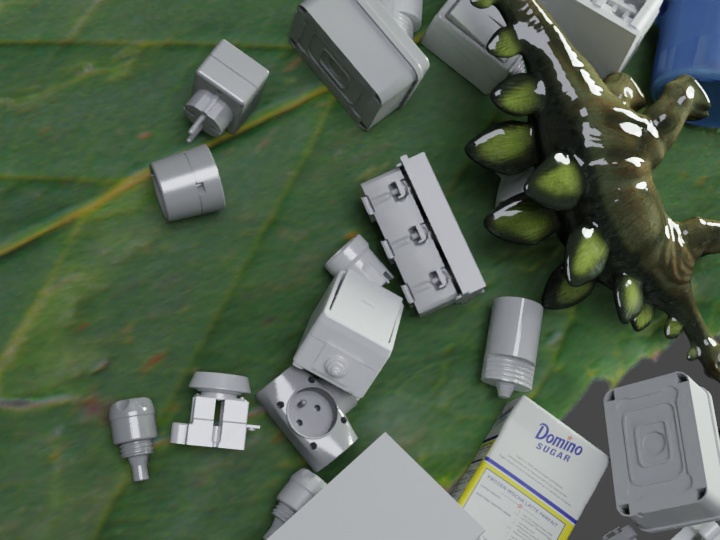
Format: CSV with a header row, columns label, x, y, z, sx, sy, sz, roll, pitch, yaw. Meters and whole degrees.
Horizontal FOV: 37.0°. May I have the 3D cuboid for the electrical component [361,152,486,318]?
label,x,y,z,sx,sy,sz,roll,pitch,yaw
electrical component,0.050,-0.026,0.893,0.063,0.078,0.121,-24,81,1

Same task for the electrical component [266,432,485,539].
label,x,y,z,sx,sy,sz,roll,pitch,yaw
electrical component,-0.010,0.226,0.786,0.186,0.060,0.105,-40,61,-15

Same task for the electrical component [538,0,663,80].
label,x,y,z,sx,sy,sz,roll,pitch,yaw
electrical component,0.185,-0.243,0.964,0.150,0.089,0.061,33,69,10

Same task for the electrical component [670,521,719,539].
label,x,y,z,sx,sy,sz,roll,pitch,yaw
electrical component,0.272,0.232,0.883,0.055,0.066,0.048,-41,62,-2

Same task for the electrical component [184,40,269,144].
label,x,y,z,sx,sy,sz,roll,pitch,yaw
electrical component,-0.119,-0.136,0.885,0.047,0.065,0.076,35,70,-2

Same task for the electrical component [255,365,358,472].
label,x,y,z,sx,sy,sz,roll,pitch,yaw
electrical component,-0.029,0.105,0.850,0.079,0.044,0.077,-38,86,-24

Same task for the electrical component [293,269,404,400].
label,x,y,z,sx,sy,sz,roll,pitch,yaw
electrical component,-0.007,0.049,0.838,0.062,0.061,0.096,29,26,-5

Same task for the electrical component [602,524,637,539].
label,x,y,z,sx,sy,sz,roll,pitch,yaw
electrical component,0.215,0.243,0.861,0.042,0.081,0.063,-23,59,-19

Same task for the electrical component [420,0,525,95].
label,x,y,z,sx,sy,sz,roll,pitch,yaw
electrical component,0.114,-0.209,0.966,0.096,0.061,0.061,38,69,-1

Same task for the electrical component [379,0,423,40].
label,x,y,z,sx,sy,sz,roll,pitch,yaw
electrical component,0.034,-0.229,0.961,0.043,0.043,0.081,8,73,-12

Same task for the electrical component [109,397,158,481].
label,x,y,z,sx,sy,sz,roll,pitch,yaw
electrical component,-0.170,0.129,0.814,0.035,0.035,0.061,-7,79,-16

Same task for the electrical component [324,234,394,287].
label,x,y,z,sx,sy,sz,roll,pitch,yaw
electrical component,0.000,0.000,0.891,0.046,0.040,0.040,47,69,-4

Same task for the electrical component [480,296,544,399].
label,x,y,z,sx,sy,sz,roll,pitch,yaw
electrical component,0.127,0.067,0.900,0.043,0.043,0.081,15,72,-10

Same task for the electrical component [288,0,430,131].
label,x,y,z,sx,sy,sz,roll,pitch,yaw
electrical component,-0.001,-0.187,0.922,0.057,0.078,0.113,-39,87,-17

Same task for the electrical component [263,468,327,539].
label,x,y,z,sx,sy,sz,roll,pitch,yaw
electrical component,-0.051,0.185,0.828,0.035,0.035,0.061,40,72,-1

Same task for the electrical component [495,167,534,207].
label,x,y,z,sx,sy,sz,roll,pitch,yaw
electrical component,0.142,-0.089,0.941,0.079,0.043,0.077,38,68,-24

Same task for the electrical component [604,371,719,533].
label,x,y,z,sx,sy,sz,roll,pitch,yaw
electrical component,0.249,0.149,0.872,0.057,0.078,0.113,36,44,-43

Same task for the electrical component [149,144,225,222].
label,x,y,z,sx,sy,sz,roll,pitch,yaw
electrical component,-0.140,-0.069,0.867,0.047,0.055,0.055,-18,80,-14

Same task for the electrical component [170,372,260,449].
label,x,y,z,sx,sy,sz,roll,pitch,yaw
electrical component,-0.110,0.108,0.830,0.066,0.048,0.055,8,80,-12
